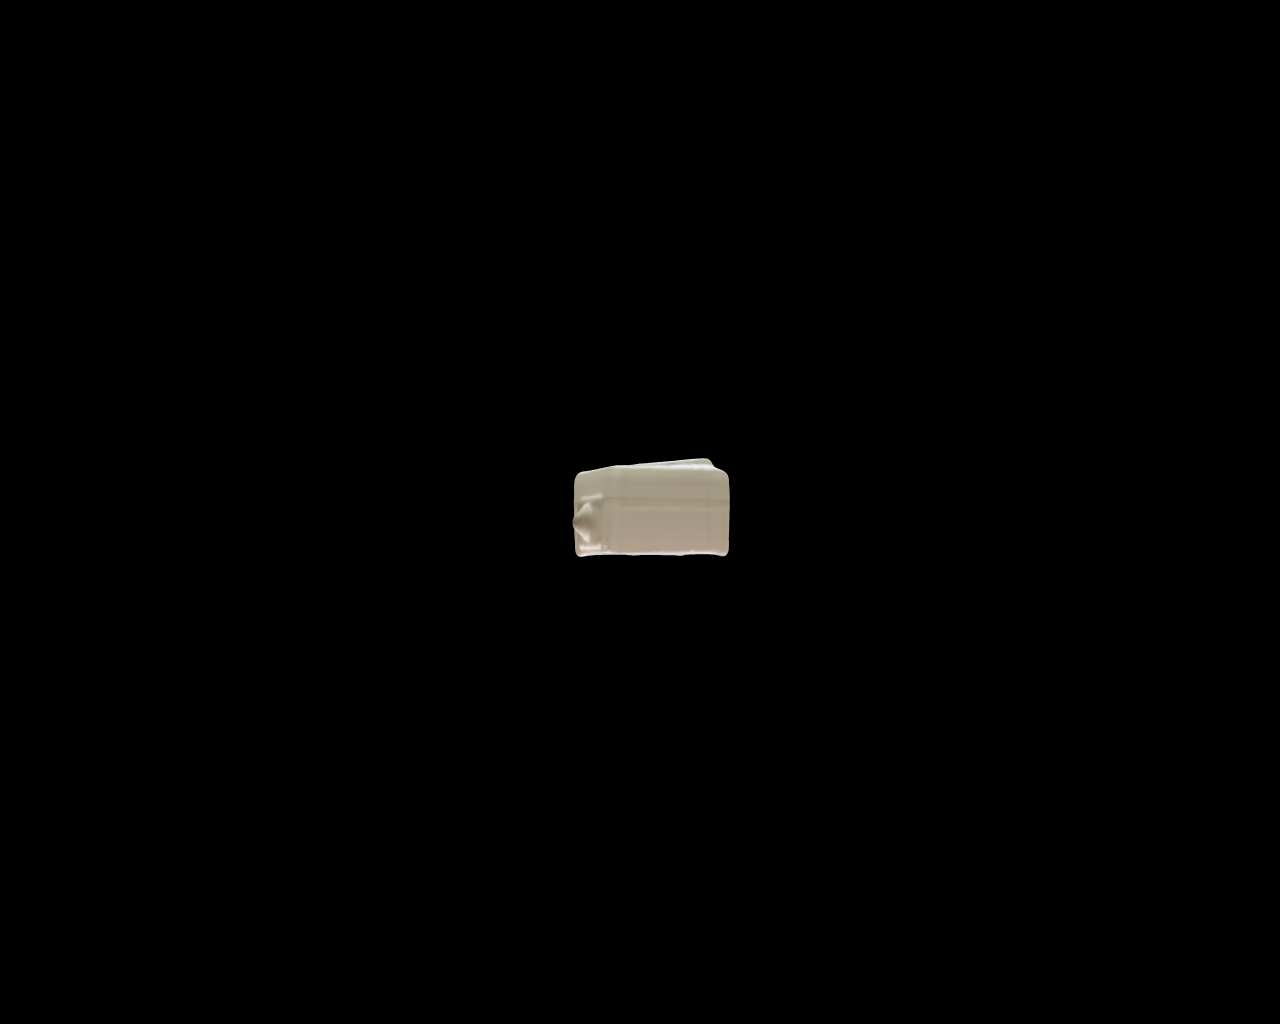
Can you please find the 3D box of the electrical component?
[{"bbox_3d":[0.001,-0.003,0.650,0.096,0.061,0.061,2,-4,-27],"label":"electrical component"}]
